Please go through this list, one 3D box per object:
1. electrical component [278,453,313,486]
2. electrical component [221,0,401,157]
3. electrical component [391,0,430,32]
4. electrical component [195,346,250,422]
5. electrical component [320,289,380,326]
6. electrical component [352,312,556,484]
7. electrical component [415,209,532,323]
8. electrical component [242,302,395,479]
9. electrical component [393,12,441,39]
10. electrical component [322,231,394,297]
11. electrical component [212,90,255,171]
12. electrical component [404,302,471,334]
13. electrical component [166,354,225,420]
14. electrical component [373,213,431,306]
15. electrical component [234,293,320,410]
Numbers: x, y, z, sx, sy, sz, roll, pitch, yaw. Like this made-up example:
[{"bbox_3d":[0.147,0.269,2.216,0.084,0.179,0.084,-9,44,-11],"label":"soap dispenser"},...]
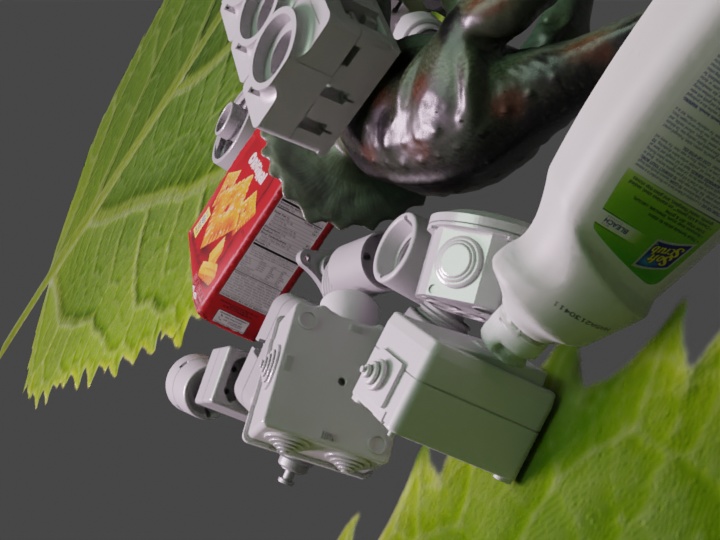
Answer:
[{"bbox_3d":[-0.037,0.114,0.759,0.078,0.040,0.040,-66,23,-3],"label":"electrical component"},{"bbox_3d":[-0.041,-0.161,0.708,0.089,0.062,0.150,-51,38,29],"label":"electrical component"},{"bbox_3d":[0.024,-0.227,0.941,0.047,0.066,0.076,-52,26,28],"label":"electrical component"},{"bbox_3d":[-0.099,0.097,0.877,0.077,0.066,0.047,-16,53,61],"label":"electrical component"},{"bbox_3d":[-0.011,0.051,0.755,0.044,0.044,0.065,-43,26,41],"label":"electrical component"},{"bbox_3d":[0.045,0.061,0.566,0.061,0.096,0.062,-63,23,3],"label":"electrical component"},{"bbox_3d":[0.072,0.000,0.592,0.080,0.080,0.051,0,73,65],"label":"electrical component"},{"bbox_3d":[-0.018,0.076,0.686,0.048,0.100,0.099,133,154,-64],"label":"electrical component"},{"bbox_3d":[0.053,-0.181,0.862,0.043,0.043,0.062,-58,26,16],"label":"electrical component"},{"bbox_3d":[0.000,0.000,0.791,0.081,0.043,0.043,-19,50,59],"label":"electrical component"},{"bbox_3d":[-0.125,-0.155,1.194,0.108,0.060,0.108,-47,28,36],"label":"electrical component"},{"bbox_3d":[0.047,0.036,0.657,0.062,0.048,0.048,-54,24,5],"label":"electrical component"},{"bbox_3d":[-0.144,0.107,0.980,0.047,0.055,0.055,12,78,63],"label":"electrical component"},{"bbox_3d":[0.041,-0.006,0.704,0.055,0.047,0.055,-47,29,36],"label":"electrical component"},{"bbox_3d":[-0.049,0.071,0.813,0.095,0.054,0.059,-65,23,-1],"label":"electrical component"}]
